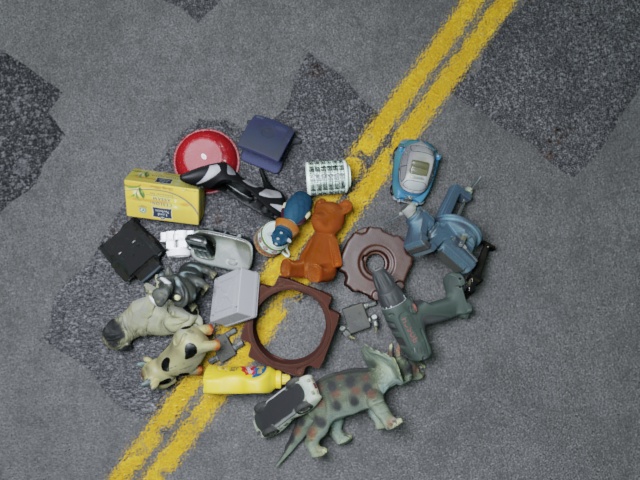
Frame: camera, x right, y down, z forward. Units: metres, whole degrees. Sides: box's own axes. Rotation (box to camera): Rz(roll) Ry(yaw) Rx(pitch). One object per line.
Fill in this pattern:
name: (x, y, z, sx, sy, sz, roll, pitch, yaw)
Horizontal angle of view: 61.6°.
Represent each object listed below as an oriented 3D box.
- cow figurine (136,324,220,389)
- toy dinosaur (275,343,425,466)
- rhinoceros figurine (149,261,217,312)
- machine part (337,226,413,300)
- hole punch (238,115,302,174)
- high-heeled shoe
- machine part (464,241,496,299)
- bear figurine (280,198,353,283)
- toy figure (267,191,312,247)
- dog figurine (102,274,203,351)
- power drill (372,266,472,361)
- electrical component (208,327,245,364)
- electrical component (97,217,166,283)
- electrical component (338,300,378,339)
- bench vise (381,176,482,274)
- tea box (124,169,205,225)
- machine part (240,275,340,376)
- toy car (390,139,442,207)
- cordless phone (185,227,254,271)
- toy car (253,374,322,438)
cow figurine: (-0.324, 0.268, 1.201, 0.195, 0.127, 0.086, -51, 48, 28)
toy dinosaur: (0.052, 0.361, 1.219, 0.405, 0.131, 0.192, -22, 72, 4)
rhinoceros figurine: (-0.303, 0.097, 1.187, 0.112, 0.190, 0.073, 36, 109, -2)
machine part: (0.130, 0.055, 1.266, 0.179, 0.056, 0.179, 0, 85, -1)
hole punch: (-0.126, -0.232, 1.265, 0.142, 0.092, 0.115, 21, 82, 4)
high-heeled shoe: (-0.189, -0.095, 1.213, 0.249, 0.086, 0.145, -10, 77, -38)
machine part: (0.374, 0.068, 1.265, 0.039, 0.084, 0.139, 21, 74, 18)
bear figurine: (-0.001, -0.004, 1.231, 0.120, 0.132, 0.195, 12, 94, 34)
toy figure: (-0.066, -0.042, 1.223, 0.064, 0.057, 0.154, 7, 56, 33)
dog figurine: (-0.386, 0.200, 1.234, 0.172, 0.121, 0.190, 40, 100, 5)
power drill: (0.235, 0.140, 1.212, 0.207, 0.086, 0.232, -20, 93, -29)
electrical component: (-0.228, 0.249, 1.261, 0.094, 0.021, 0.063, -31, 87, -2)
electrical component: (-0.430, 0.032, 1.254, 0.115, 0.058, 0.134, -43, 87, -2)
electrical component: (0.091, 0.188, 1.260, 0.102, 0.045, 0.078, -13, 88, -2)
bench vise: (0.288, -0.046, 1.234, 0.223, 0.129, 0.240, 34, 61, -5)
tea box: (-0.356, -0.100, 1.240, 0.170, 0.068, 0.098, 6, 122, -1)
machine part: (-0.068, 0.196, 1.237, 0.201, 0.087, 0.201, 21, 86, 2)
toy car: (0.222, -0.166, 1.260, 0.109, 0.103, 0.161, 13, 84, 1)
cordless phone: (-0.222, 0.014, 1.197, 0.147, 0.184, 0.088, 14, 82, 0)
toy car: (-0.079, 0.373, 1.204, 0.201, 0.056, 0.073, -43, 58, 27)
